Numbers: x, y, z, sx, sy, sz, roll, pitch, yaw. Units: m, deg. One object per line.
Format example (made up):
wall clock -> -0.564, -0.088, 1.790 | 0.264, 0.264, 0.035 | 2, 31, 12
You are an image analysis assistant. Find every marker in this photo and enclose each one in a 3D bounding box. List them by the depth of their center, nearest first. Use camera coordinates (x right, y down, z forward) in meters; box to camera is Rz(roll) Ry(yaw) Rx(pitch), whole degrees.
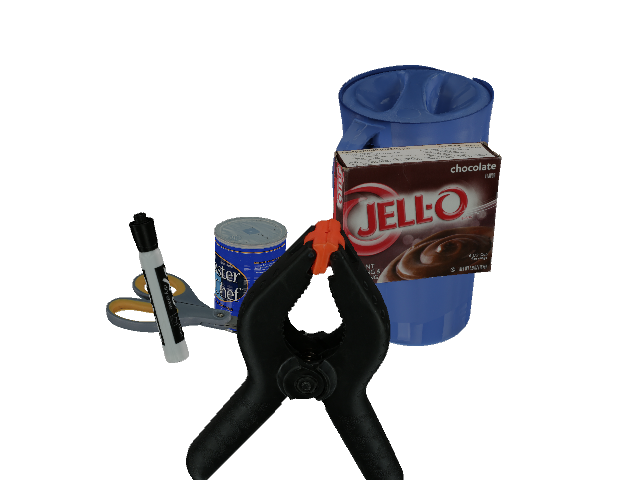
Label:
marker -> -0.124, 0.036, 0.822 | 0.020, 0.121, 0.020 | -11, 18, 3

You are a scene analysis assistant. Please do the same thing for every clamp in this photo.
clamp -> -0.017, 0.071, 0.563 | 0.120, 0.171, 0.039 | -3, 25, -2

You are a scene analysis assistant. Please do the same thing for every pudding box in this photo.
pudding box -> 0.065, -0.020, 0.744 | 0.113, 0.090, 0.039 | -6, 29, -13

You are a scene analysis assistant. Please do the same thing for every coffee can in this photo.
coffee can -> -0.101, 0.049, 1.523 | 0.103, 0.140, 0.103 | 2, 23, -1

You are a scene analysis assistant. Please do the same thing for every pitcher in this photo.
pitcher -> 0.079, -0.024, 0.964 | 0.149, 0.243, 0.145 | -5, 30, -5

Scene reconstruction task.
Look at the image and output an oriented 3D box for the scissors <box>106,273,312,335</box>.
scissors -> -0.103, 0.064, 1.029 | 0.201, 0.016, 0.096 | 3, 33, -4
